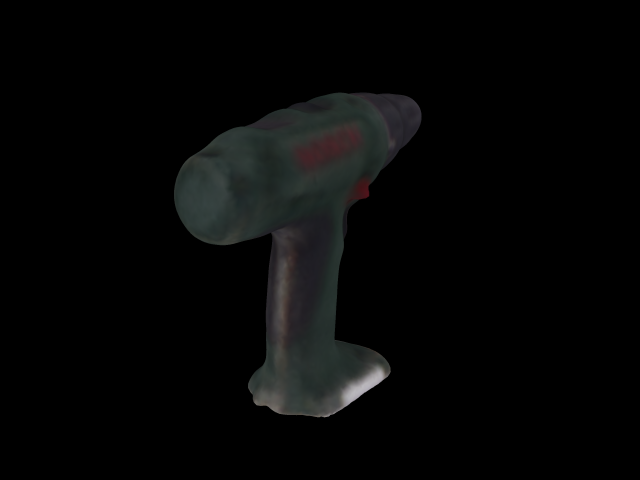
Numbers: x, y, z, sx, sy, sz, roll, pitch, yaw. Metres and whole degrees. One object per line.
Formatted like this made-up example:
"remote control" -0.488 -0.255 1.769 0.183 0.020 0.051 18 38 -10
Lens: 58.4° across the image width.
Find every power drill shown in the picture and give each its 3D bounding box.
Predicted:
"power drill" 0.004 0.001 0.400 0.075 0.208 0.230 8 14 35
